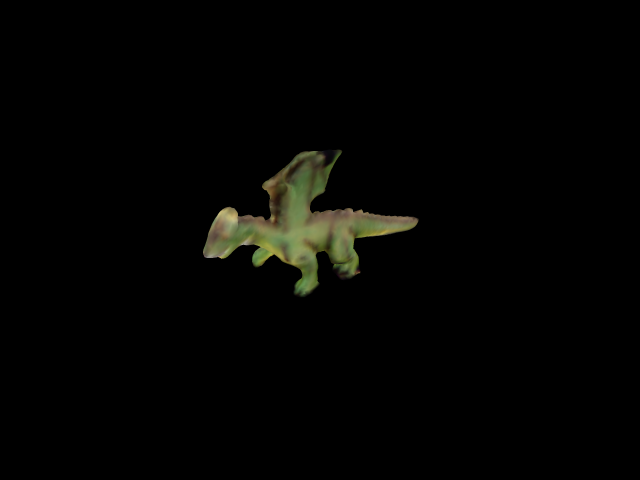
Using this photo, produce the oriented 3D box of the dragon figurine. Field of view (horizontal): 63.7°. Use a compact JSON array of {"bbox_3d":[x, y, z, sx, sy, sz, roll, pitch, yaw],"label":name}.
[{"bbox_3d":[0.003,-0.043,0.850,0.413,0.237,0.124,-23,50,-20],"label":"dragon figurine"}]
